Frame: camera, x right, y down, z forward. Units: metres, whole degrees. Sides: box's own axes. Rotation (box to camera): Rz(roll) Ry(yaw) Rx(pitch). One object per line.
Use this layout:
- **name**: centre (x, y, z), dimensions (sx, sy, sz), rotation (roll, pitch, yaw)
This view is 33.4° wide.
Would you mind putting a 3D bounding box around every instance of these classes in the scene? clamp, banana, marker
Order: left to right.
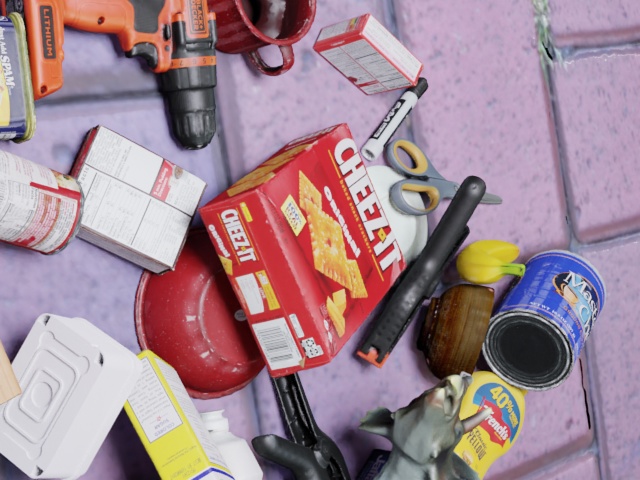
- **clamp**: centre (-0.011, 0.195, 1.023), dimensions (0.171, 0.039, 0.120), rotation (57, 30, -36)
- **marker**: centre (0.082, -0.132, 1.138), dimensions (0.020, 0.020, 0.121), rotation (51, 59, -25)
- **clamp**: centre (0.106, 0.034, 1.090), dimensions (0.036, 0.164, 0.210), rotation (32, 71, 11)
- **banana**: centre (0.183, 0.025, 1.155), dimensions (0.197, 0.069, 0.037), rotation (-40, 139, -78)

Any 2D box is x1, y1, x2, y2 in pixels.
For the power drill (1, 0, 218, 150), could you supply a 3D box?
- **power drill**: centre (-0.172, -0.162, 0.913), dimensions (0.187, 0.057, 0.184), rotation (-12, 99, -40)

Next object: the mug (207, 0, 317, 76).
- **mug**: centre (-0.059, -0.208, 0.988), dimensions (0.093, 0.082, 0.117), rotation (-35, 109, -35)

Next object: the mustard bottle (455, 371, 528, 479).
- **mustard bottle**: centre (0.172, 0.201, 1.168), dimensions (0.191, 0.058, 0.096), rotation (-42, 108, -33)

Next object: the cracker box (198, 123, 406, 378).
- **cracker box**: centre (-0.006, 0.001, 0.973), dimensions (0.164, 0.072, 0.213), rotation (67, 29, -12)

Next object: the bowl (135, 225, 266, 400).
- **bowl**: centre (-0.085, 0.066, 0.970), dimensions (0.161, 0.055, 0.162), rotation (2, 86, -38)

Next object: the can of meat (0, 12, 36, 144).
- **can of meat**: centre (-0.274, -0.124, 0.827), dimensions (0.083, 0.058, 0.102), rotation (-8, 92, -37)

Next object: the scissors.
- **scissors**: centre (0.135, -0.072, 1.177), dimensions (0.201, 0.016, 0.096), rotation (-14, 80, -51)

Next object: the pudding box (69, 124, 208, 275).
- **pudding box**: centre (-0.163, -0.033, 0.915), dimensions (0.113, 0.039, 0.090), rotation (28, 71, -22)

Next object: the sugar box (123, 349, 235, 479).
- **sugar box**: centre (-0.107, 0.181, 0.871), dimensions (0.048, 0.093, 0.176), rotation (-29, 70, -2)

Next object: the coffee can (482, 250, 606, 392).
- **coffee can**: centre (0.250, 0.087, 1.185), dimensions (0.140, 0.103, 0.103), rotation (-45, 116, -51)

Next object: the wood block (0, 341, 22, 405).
- **wood block**: centre (-0.308, 0.036, 0.769), dimensions (0.090, 0.091, 0.206), rotation (-29, 105, -36)

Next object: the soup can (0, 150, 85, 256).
- **soup can**: centre (-0.243, -0.032, 0.827), dimensions (0.102, 0.069, 0.068), rotation (21, 74, -48)

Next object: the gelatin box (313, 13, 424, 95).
- **gelatin box**: centre (0.050, -0.187, 1.081), dimensions (0.089, 0.073, 0.030), rotation (36, 66, -32)

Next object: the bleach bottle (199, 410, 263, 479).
- **bleach bottle**: centre (-0.087, 0.278, 0.942), dimensions (0.067, 0.103, 0.251), rotation (0, 79, -56)
